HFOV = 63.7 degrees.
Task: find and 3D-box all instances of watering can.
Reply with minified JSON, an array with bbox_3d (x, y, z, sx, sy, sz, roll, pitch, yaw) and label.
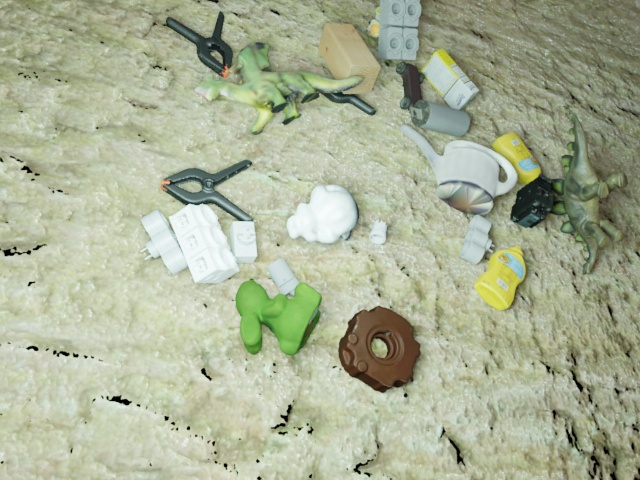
[{"bbox_3d":[0.363,-0.193,1.397,0.348,0.101,0.229,19,56,4],"label":"watering can"}]

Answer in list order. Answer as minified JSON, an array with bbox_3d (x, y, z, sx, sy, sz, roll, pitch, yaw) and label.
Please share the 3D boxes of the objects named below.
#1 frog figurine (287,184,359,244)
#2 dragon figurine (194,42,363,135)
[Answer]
[{"bbox_3d":[0.004,-0.059,1.172,0.160,0.122,0.138,-2,83,-35],"label":"frog figurine"},{"bbox_3d":[-0.115,-0.414,1.298,0.414,0.120,0.245,-27,75,-22],"label":"dragon figurine"}]
